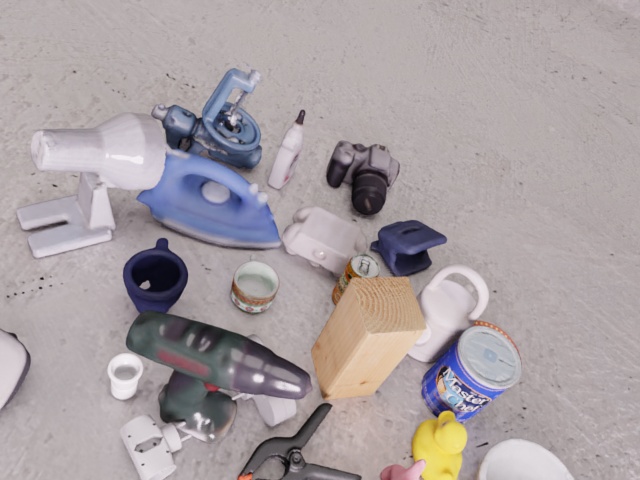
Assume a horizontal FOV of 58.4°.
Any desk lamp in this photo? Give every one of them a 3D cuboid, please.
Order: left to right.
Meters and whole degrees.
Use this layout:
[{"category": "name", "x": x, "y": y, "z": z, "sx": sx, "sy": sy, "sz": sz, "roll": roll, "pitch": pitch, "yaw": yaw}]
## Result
[{"category": "desk lamp", "x": -0.350, "y": -0.092, "z": 0.875, "sx": 0.204, "sy": 0.213, "sz": 0.117, "roll": -20, "pitch": 61, "yaw": -33}]

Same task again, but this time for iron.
[{"category": "iron", "x": -0.172, "y": -0.078, "z": 0.983, "sx": 0.258, "sy": 0.141, "sz": 0.118, "roll": 20, "pitch": 47, "yaw": -4}]

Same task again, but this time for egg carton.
[{"category": "egg carton", "x": 0.010, "y": 0.004, "z": 1.036, "sx": 0.150, "sy": 0.069, "sz": 0.107, "roll": 26, "pitch": 47, "yaw": 1}]

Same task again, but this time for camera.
[{"category": "camera", "x": 0.089, "y": -0.128, "z": 1.157, "sx": 0.143, "sy": 0.100, "sz": 0.137, "roll": 17, "pitch": 48, "yaw": -8}]

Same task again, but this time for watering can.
[{"category": "watering can", "x": 0.202, "y": 0.117, "z": 0.932, "sx": 0.101, "sy": 0.194, "sz": 0.173, "roll": 28, "pitch": 47, "yaw": 3}]

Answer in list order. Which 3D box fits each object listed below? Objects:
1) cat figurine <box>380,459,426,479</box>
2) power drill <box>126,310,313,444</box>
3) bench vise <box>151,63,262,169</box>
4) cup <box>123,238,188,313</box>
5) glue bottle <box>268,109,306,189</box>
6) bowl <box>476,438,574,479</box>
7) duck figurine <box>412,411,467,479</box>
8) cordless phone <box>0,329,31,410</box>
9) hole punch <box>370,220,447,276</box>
[{"category": "cat figurine", "x": 0.104, "y": 0.344, "z": 0.755, "sx": 0.067, "sy": 0.117, "sz": 0.128, "roll": 37, "pitch": 48, "yaw": 11}, {"category": "power drill", "x": -0.137, "y": 0.180, "z": 0.735, "sx": 0.229, "sy": 0.208, "sz": 0.076, "roll": 24, "pitch": 47, "yaw": -1}, {"category": "bench vise", "x": -0.193, "y": -0.223, "z": 1.043, "sx": 0.208, "sy": 0.219, "sz": 0.121, "roll": -5, "pitch": 54, "yaw": -25}, {"category": "cup", "x": -0.249, "y": 0.064, "z": 0.866, "sx": 0.092, "sy": 0.095, "sz": 0.117, "roll": 9, "pitch": 49, "yaw": -14}, {"category": "glue bottle", "x": -0.055, "y": -0.179, "z": 1.093, "sx": 0.037, "sy": 0.173, "sz": 0.078, "roll": 27, "pitch": 47, "yaw": 2}, {"category": "bowl", "x": 0.289, "y": 0.380, "z": 0.827, "sx": 0.168, "sy": 0.074, "sz": 0.167, "roll": 11, "pitch": 49, "yaw": -13}, {"category": "duck figurine", "x": 0.185, "y": 0.304, "z": 0.842, "sx": 0.077, "sy": 0.086, "sz": 0.104, "roll": 13, "pitch": 48, "yaw": -11}, {"category": "cordless phone", "x": -0.429, "y": 0.119, "z": 0.686, "sx": 0.147, "sy": 0.185, "sz": 0.094, "roll": 25, "pitch": 47, "yaw": 0}, {"category": "hole punch", "x": 0.167, "y": 0.002, "z": 1.085, "sx": 0.109, "sy": 0.091, "sz": 0.101, "roll": -17, "pitch": 60, "yaw": -32}]
